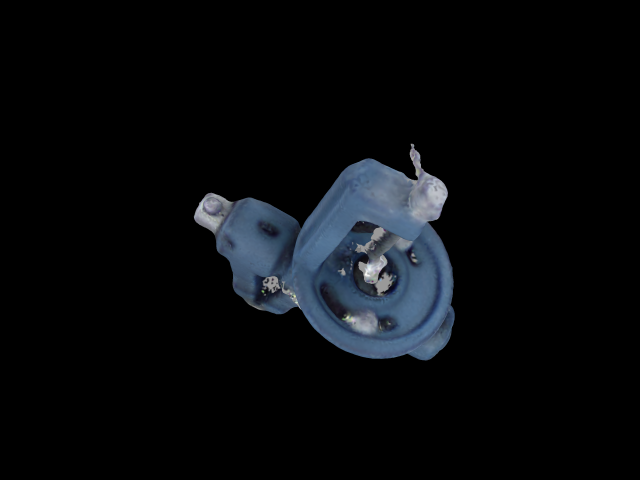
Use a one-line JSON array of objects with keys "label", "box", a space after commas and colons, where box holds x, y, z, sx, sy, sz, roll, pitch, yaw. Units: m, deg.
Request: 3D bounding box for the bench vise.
[{"label": "bench vise", "box": [0.002, 0.012, 0.395, 0.207, 0.220, 0.121, 5, 63, 3]}]
